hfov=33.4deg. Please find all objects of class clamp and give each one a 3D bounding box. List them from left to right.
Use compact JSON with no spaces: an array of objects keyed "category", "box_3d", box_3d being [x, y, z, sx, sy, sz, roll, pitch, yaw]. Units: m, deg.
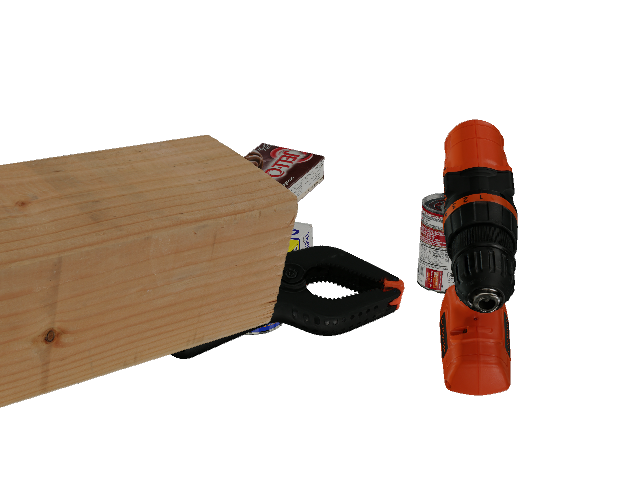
[{"category":"clamp","box_3d":[-0.033,0.048,0.931,0.210,0.164,0.036,9,-44,-1]}]

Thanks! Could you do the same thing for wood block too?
[{"category":"wood block","box_3d":[-0.122,0.012,0.576,0.205,0.091,0.090,-14,39,-43]}]

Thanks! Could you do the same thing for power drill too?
[{"category":"power drill","box_3d":[0.120,0.030,0.804,0.057,0.188,0.184,1,42,6]}]

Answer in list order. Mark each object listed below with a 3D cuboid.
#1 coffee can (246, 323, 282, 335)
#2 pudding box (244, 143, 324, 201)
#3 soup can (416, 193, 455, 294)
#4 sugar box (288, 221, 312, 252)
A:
[{"category":"coffee can","box_3d":[-0.101,0.049,1.523,0.103,0.140,0.103,2,23,-1]},{"category":"pudding box","box_3d":[-0.058,-0.078,1.319,0.090,0.039,0.113,13,34,23]},{"category":"soup can","box_3d":[0.148,0.004,1.249,0.068,0.102,0.068,2,22,-1]},{"category":"sugar box","box_3d":[-0.080,0.028,1.140,0.093,0.048,0.176,8,29,18]}]
